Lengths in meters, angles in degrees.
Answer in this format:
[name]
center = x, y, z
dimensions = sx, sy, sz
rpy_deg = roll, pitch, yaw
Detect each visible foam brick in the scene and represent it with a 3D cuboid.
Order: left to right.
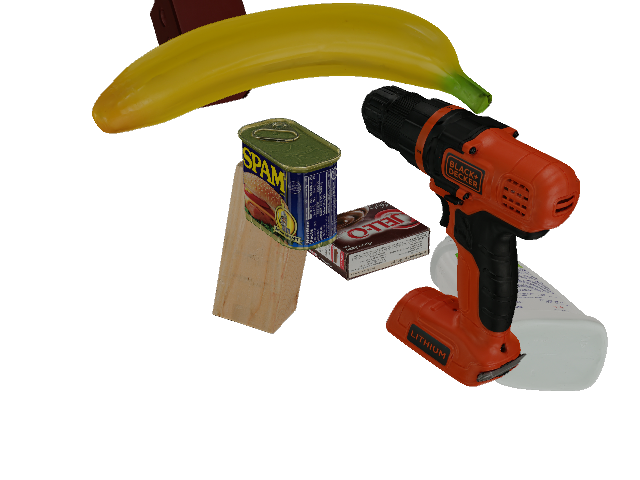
[foam brick]
center = -0.079, -0.137, 0.734
dimensions = 0.051, 0.078, 0.053
rpy_deg = -15, -8, -21

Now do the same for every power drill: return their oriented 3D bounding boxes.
[power drill]
center = 0.091, -0.004, 0.762
dimensions = 0.057, 0.188, 0.185
rpy_deg = -21, 39, -32

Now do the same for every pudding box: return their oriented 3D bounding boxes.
[pudding box]
center = 0.052, -0.001, 1.190
dimensions = 0.113, 0.039, 0.090
rpy_deg = -19, 30, -26

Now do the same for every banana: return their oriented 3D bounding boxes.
[banana]
center = -0.015, -0.090, 0.536
dimensions = 0.197, 0.037, 0.069
rpy_deg = -6, 44, -8

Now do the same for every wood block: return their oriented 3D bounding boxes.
[wood block]
center = -0.069, 0.000, 1.369
dimensions = 0.090, 0.206, 0.090
rpy_deg = 16, 23, 13

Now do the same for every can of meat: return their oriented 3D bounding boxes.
[can of meat]
center = -0.027, -0.049, 0.930
dimensions = 0.057, 0.084, 0.102
rpy_deg = -19, 35, -29

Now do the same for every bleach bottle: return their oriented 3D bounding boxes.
[bleach bottle]
center = 0.167, 0.050, 0.986
dimensions = 0.102, 0.068, 0.251
rpy_deg = 3, 20, -11
